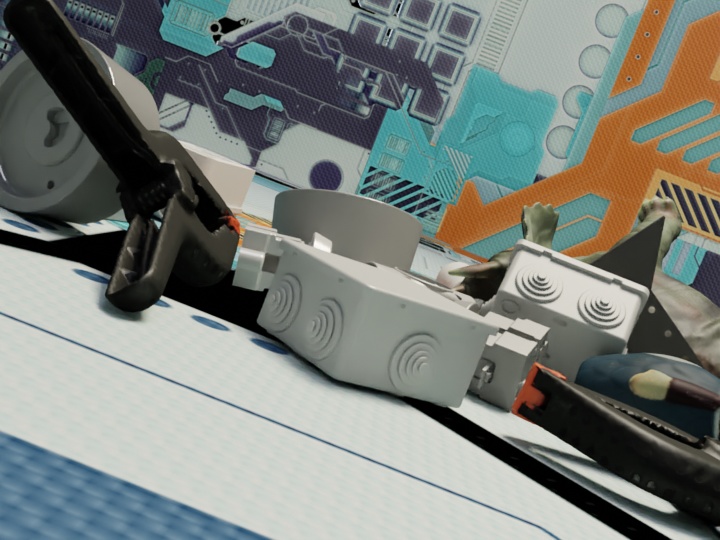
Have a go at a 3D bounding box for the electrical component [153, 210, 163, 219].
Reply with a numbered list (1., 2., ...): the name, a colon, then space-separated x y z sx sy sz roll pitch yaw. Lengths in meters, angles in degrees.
1. electrical component: -0.173 -0.070 0.873 0.079 0.043 0.077 19 6 -31

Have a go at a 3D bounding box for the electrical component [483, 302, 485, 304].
1. electrical component: 0.155 0.036 1.047 0.059 0.053 0.095 21 5 -4

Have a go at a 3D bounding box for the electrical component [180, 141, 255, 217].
1. electrical component: -0.157 -0.084 1.008 0.078 0.057 0.113 23 6 15

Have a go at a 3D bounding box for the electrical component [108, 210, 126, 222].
1. electrical component: -0.229 -0.091 0.760 0.150 0.061 0.089 23 5 17

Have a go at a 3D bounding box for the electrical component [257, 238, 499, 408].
1. electrical component: 0.006 0.028 0.548 0.100 0.048 0.100 18 6 -36

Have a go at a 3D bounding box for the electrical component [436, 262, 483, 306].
1. electrical component: 0.103 0.020 1.088 0.044 0.044 0.065 21 10 -9

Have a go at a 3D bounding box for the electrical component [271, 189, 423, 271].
1. electrical component: -0.014 -0.011 0.762 0.108 0.060 0.108 11 -12 2

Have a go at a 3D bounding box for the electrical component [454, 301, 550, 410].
1. electrical component: 0.073 0.047 0.623 0.055 0.048 0.066 22 26 19

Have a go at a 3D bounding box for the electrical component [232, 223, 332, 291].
1. electrical component: -0.049 -0.004 0.688 0.055 0.048 0.066 13 6 -5

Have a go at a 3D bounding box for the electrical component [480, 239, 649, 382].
1. electrical component: 0.126 0.039 0.690 0.100 0.099 0.048 22 50 11

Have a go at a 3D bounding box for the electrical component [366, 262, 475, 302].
1. electrical component: 0.040 0.030 0.692 0.077 0.044 0.079 19 5 -24

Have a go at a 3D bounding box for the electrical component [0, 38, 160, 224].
1. electrical component: -0.171 -0.079 0.648 0.108 0.108 0.060 24 0 30
